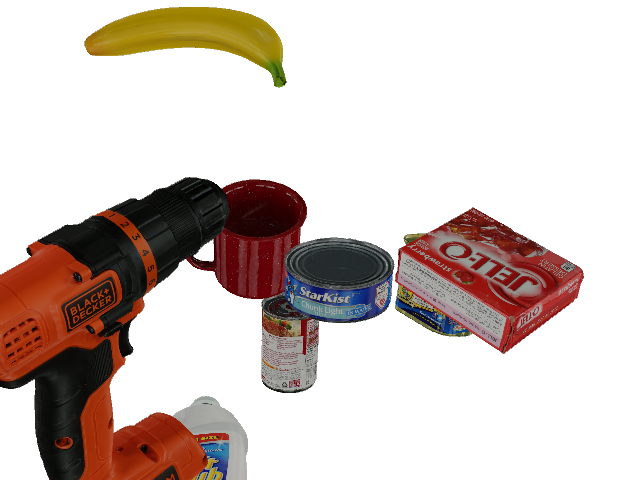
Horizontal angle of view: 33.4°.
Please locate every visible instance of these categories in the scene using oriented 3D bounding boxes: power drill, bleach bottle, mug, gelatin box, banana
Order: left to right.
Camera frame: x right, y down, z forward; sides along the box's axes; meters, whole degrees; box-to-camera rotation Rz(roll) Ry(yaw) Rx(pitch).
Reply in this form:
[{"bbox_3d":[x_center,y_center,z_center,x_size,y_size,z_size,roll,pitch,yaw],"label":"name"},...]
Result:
[{"bbox_3d":[-0.116,0.071,0.623,0.057,0.188,0.184,22,41,38],"label":"power drill"},{"bbox_3d":[-0.113,0.209,0.894,0.102,0.068,0.251,-2,24,-1],"label":"bleach bottle"},{"bbox_3d":[-0.113,-0.182,0.957,0.198,0.037,0.069,11,46,18],"label":"banana"},{"bbox_3d":[-0.072,0.003,1.015,0.117,0.081,0.093,-8,41,-14],"label":"mug"},{"bbox_3d":[0.102,0.021,0.652,0.073,0.030,0.089,-27,47,-37],"label":"gelatin box"}]

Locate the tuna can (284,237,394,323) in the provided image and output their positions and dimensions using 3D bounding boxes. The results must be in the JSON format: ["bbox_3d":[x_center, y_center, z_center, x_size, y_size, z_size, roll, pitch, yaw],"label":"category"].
[{"bbox_3d":[0.014,0.031,0.836,0.086,0.034,0.086,2,25,-1],"label":"tuna can"}]

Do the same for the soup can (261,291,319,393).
[{"bbox_3d":[-0.036,0.120,1.257,0.068,0.102,0.068,2,25,-1],"label":"soup can"}]

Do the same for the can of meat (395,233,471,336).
[{"bbox_3d":[0.130,0.048,1.160,0.057,0.084,0.102,-5,22,-35],"label":"can of meat"}]
